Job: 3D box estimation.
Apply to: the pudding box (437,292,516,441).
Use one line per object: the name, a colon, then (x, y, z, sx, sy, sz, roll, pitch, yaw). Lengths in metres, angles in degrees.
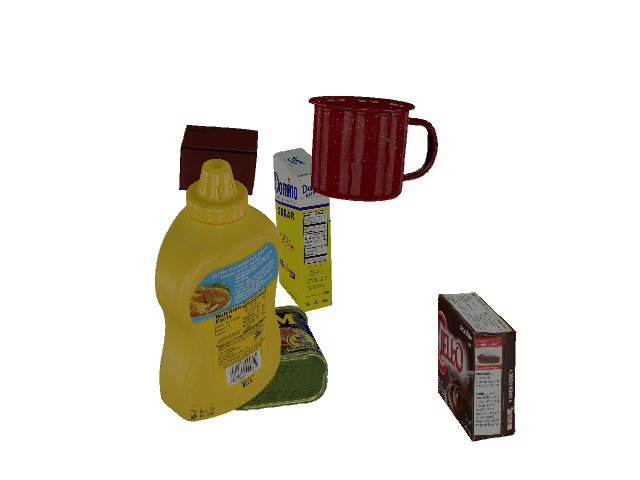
pudding box: (0.125, 0.099, 0.866, 0.039, 0.090, 0.113, -4, 13, -9)

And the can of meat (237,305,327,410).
can of meat: (-0.050, 0.107, 0.964, 0.102, 0.057, 0.084, -5, 27, -15)

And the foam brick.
foam brick: (-0.104, -0.083, 1.102, 0.078, 0.051, 0.053, 4, 31, -2)

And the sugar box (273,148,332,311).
sugar box: (-0.022, -0.013, 1.282, 0.048, 0.176, 0.093, -13, 25, -18)

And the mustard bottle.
mustard bottle: (-0.070, 0.030, 0.740, 0.096, 0.192, 0.058, -27, 45, -35)

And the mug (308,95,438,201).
mug: (0.046, -0.081, 0.940, 0.117, 0.081, 0.093, 1, 14, -11)
